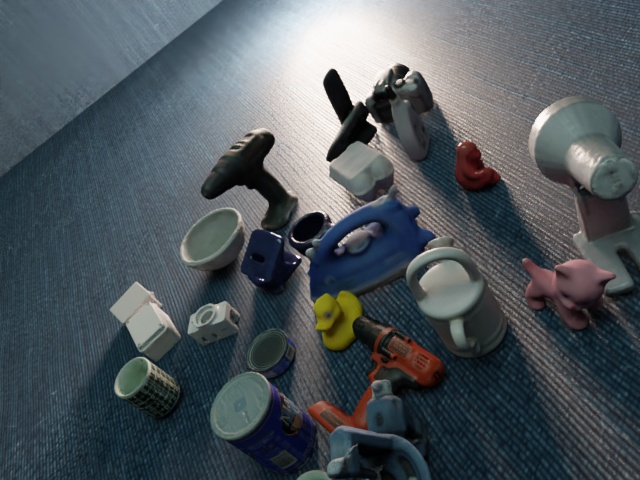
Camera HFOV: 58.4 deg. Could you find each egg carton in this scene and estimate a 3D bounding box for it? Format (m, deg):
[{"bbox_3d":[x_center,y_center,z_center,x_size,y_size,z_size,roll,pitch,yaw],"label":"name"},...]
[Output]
[{"bbox_3d":[0.087,-0.145,1.205,0.107,0.070,0.149,-42,39,-5],"label":"egg carton"}]

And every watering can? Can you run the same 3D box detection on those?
[{"bbox_3d":[0.184,0.072,0.812,0.101,0.195,0.172,-35,38,4],"label":"watering can"}]

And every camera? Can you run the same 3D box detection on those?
[{"bbox_3d":[0.181,-0.356,1.316,0.142,0.101,0.137,-8,47,32],"label":"camera"}]

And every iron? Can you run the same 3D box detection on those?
[{"bbox_3d":[0.062,0.010,1.012,0.258,0.142,0.118,-31,39,9],"label":"iron"}]

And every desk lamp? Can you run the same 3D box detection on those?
[{"bbox_3d":[0.383,-0.068,0.780,0.117,0.214,0.203,-26,40,15],"label":"desk lamp"}]

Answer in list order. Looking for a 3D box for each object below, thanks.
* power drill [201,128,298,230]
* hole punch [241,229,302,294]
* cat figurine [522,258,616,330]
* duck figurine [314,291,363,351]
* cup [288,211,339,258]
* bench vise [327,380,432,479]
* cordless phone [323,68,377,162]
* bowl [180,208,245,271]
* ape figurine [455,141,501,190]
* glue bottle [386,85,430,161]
[{"bbox_3d":[-0.142,-0.121,1.248,0.075,0.209,0.230,-2,51,37],"label":"power drill"},{"bbox_3d":[-0.108,0.042,1.153,0.108,0.091,0.101,16,62,46],"label":"hole punch"},{"bbox_3d":[0.330,0.058,0.773,0.067,0.118,0.127,-48,39,-12],"label":"cat figurine"},{"bbox_3d":[0.024,0.124,0.973,0.077,0.086,0.105,-2,51,37],"label":"duck figurine"},{"bbox_3d":[0.010,0.004,1.096,0.117,0.095,0.092,-5,49,35],"label":"cup"},{"bbox_3d":[0.058,0.262,0.700,0.121,0.220,0.207,-32,39,8],"label":"bench vise"},{"bbox_3d":[0.038,-0.276,1.280,0.093,0.186,0.148,0,52,38],"label":"cordless phone"},{"bbox_3d":[-0.229,0.011,1.292,0.167,0.075,0.167,-21,41,20],"label":"bowl"},{"bbox_3d":[0.275,-0.140,1.035,0.076,0.092,0.078,-18,43,24],"label":"ape figurine"},{"bbox_3d":[0.172,-0.244,1.153,0.037,0.174,0.078,-8,47,32],"label":"glue bottle"}]
